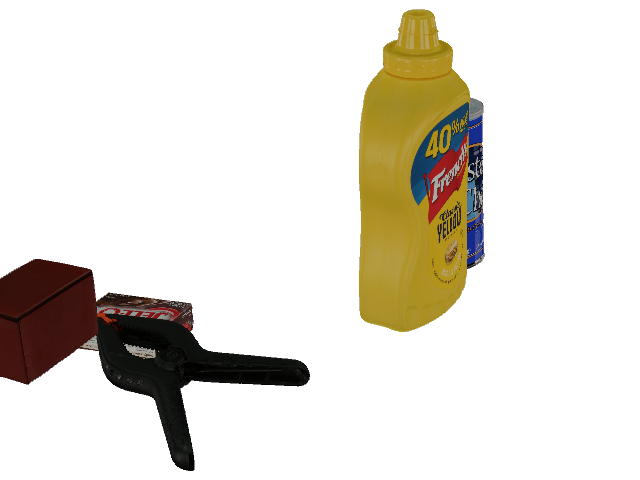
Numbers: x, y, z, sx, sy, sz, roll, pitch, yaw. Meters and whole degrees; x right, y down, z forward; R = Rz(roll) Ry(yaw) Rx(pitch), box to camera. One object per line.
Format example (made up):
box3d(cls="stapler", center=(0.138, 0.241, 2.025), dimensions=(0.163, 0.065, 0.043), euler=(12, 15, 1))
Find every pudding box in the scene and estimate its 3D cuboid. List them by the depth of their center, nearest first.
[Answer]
box3d(cls="pudding box", center=(-0.213, 0.096, 1.206), dimensions=(0.114, 0.039, 0.090), euler=(4, 18, 19))

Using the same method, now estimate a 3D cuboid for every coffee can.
box3d(cls="coffee can", center=(0.095, -0.052, 0.957), dimensions=(0.103, 0.140, 0.103), euler=(-3, 19, 1))

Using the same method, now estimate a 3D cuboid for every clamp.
box3d(cls="clamp", center=(-0.126, 0.117, 0.989), dimensions=(0.164, 0.036, 0.210), euler=(-25, 42, -38))

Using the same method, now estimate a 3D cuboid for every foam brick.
box3d(cls="foam brick", center=(-0.199, 0.054, 0.738), dimensions=(0.053, 0.051, 0.078), euler=(11, 28, 27))

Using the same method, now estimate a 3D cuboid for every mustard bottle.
box3d(cls="mustard bottle", center=(0.059, -0.046, 0.657), dimensions=(0.058, 0.192, 0.096), euler=(15, 32, 30))
